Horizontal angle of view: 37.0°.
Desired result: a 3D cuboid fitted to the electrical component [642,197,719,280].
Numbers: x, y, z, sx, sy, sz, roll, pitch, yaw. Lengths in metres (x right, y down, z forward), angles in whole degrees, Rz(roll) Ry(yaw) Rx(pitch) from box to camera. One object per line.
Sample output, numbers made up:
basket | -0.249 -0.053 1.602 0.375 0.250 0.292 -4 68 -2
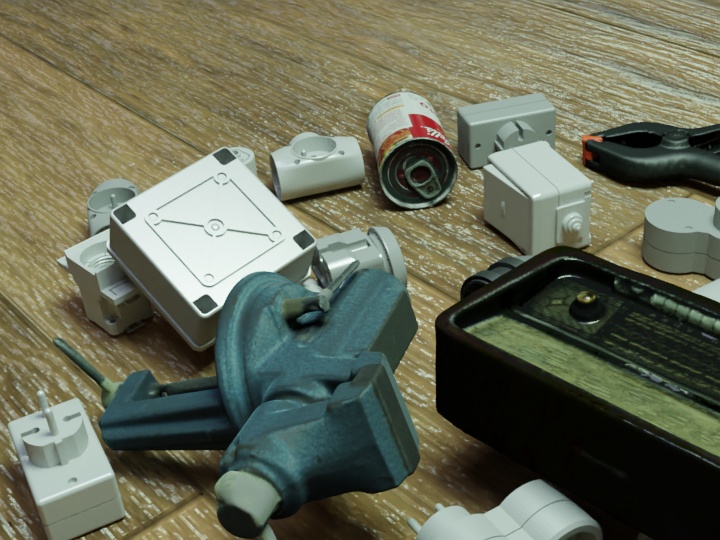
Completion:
electrical component | 0.283 -0.033 0.803 0.138 0.073 0.052 11 37 23

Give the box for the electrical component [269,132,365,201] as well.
electrical component | -0.044 -0.100 0.973 0.077 0.044 0.079 -13 35 -11

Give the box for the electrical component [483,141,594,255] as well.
electrical component | 0.143 -0.052 0.862 0.061 0.061 0.096 -16 35 -15

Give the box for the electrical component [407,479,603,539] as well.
electrical component | 0.054 0.153 0.579 0.138 0.052 0.074 -22 37 -24

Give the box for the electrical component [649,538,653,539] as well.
electrical component | 0.200 0.155 0.563 0.077 0.043 0.079 26 45 38

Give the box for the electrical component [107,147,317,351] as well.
electrical component | -0.106 -0.016 0.768 0.109 0.056 0.108 -35 72 -29

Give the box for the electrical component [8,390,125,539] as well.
electrical component | -0.184 0.108 0.657 0.047 0.075 0.083 -20 36 -20

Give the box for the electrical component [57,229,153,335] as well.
electrical component | -0.187 0.011 0.813 0.042 0.063 0.081 -32 42 -31

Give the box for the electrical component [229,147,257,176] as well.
electrical component | -0.104 -0.072 0.921 0.044 0.065 0.044 -3 35 2

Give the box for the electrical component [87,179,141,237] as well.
electrical component | -0.187 -0.044 0.911 0.079 0.044 0.077 -9 34 -6

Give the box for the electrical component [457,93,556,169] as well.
electrical component | 0.139 -0.118 0.973 0.083 0.047 0.075 -12 34 -9

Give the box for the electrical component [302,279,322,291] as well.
electrical component | -0.038 0.027 0.794 0.035 0.035 0.061 -3 31 3

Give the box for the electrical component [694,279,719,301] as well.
electrical component | 0.256 0.039 0.727 0.077 0.044 0.079 -21 37 -22

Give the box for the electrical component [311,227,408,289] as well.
electrical component | 0.000 0.000 0.809 0.057 0.058 0.078 -17 35 -13

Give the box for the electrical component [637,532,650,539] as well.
electrical component | 0.173 0.126 0.613 0.040 0.040 0.078 10 37 22
